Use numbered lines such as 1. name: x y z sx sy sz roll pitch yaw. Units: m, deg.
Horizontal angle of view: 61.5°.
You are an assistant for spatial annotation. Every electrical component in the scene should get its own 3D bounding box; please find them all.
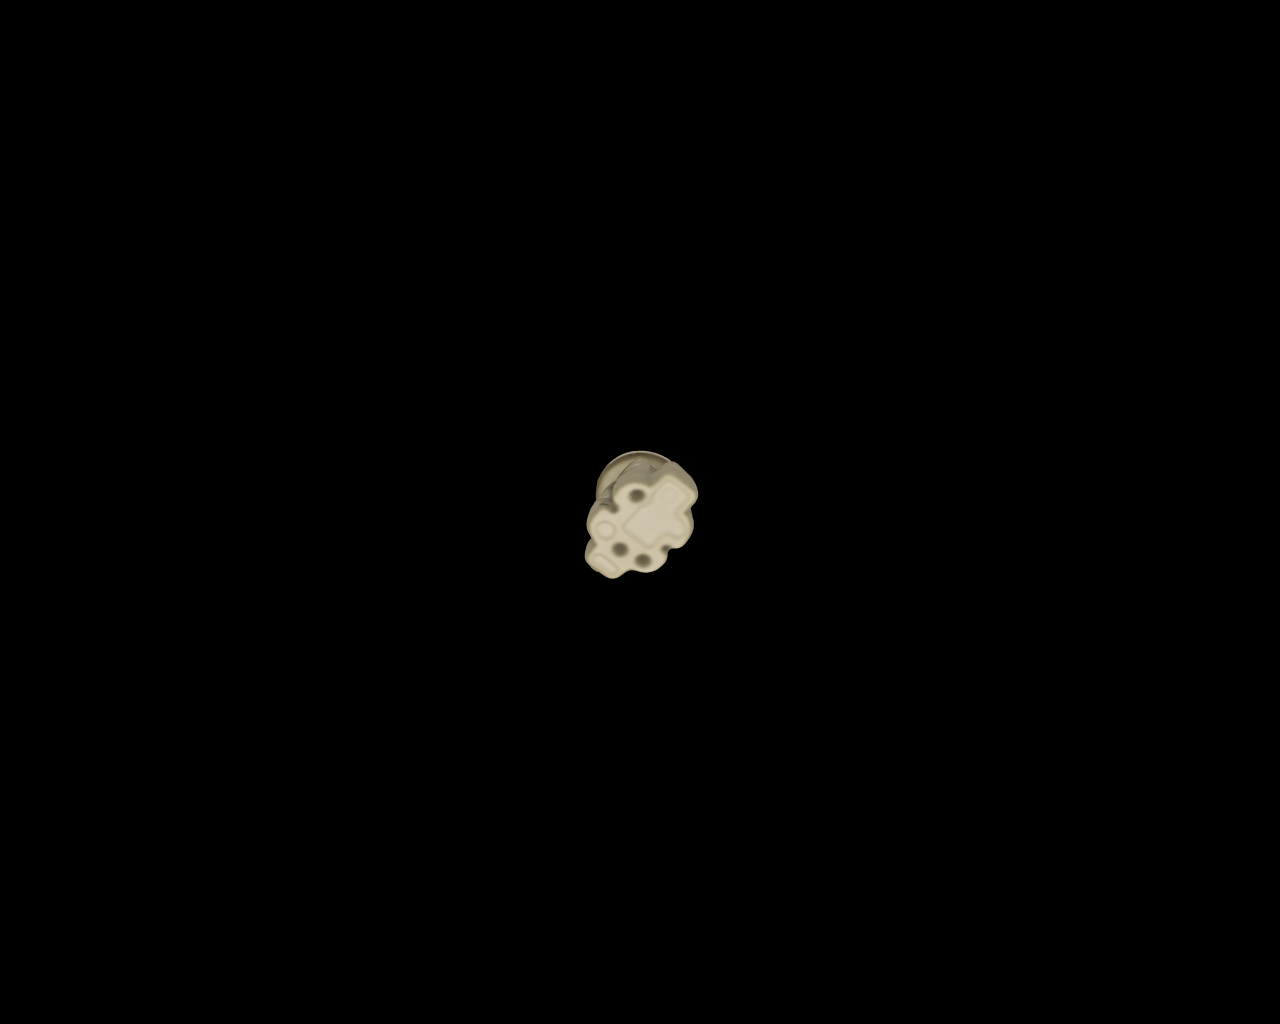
1. electrical component: 0.001 -0.003 0.650 0.058 0.078 0.057 38 20 -16
